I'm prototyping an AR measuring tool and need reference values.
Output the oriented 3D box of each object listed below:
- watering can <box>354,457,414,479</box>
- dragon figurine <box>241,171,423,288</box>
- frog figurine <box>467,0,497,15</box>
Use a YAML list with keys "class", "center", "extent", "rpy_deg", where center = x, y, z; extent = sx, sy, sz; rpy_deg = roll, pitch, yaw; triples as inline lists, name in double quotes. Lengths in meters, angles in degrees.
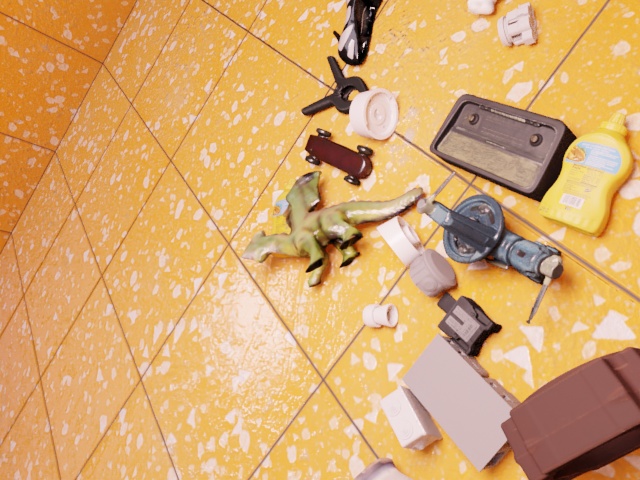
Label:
- class: "watering can"
  center: [0.147, 0.445, 0.818]
  extent: [0.228, 0.103, 0.345]
  rpy_deg: [42, 105, 44]
- class: "dragon figurine"
  center: [0.003, -0.056, 1.114]
  extent: [0.408, 0.121, 0.247]
  rpy_deg: [-36, 59, 11]
- class: "frog figurine"
  center: [0.321, -0.535, 1.021]
  extent: [0.138, 0.121, 0.160]
  rpy_deg: [25, 81, 25]
